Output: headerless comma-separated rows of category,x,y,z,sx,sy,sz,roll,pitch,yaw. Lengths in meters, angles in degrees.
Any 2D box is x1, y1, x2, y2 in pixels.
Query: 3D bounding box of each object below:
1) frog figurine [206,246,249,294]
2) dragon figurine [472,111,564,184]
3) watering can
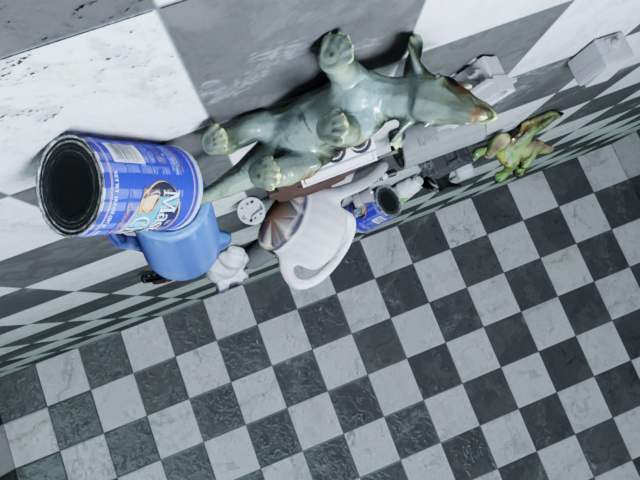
frog figurine,-0.285,0.068,1.586,0.138,0.155,0.125,-10,44,-16
dragon figurine,0.598,-0.280,1.464,0.413,0.123,0.238,-19,-15,-27
watering can,0.003,-0.056,1.119,0.222,0.347,0.105,28,1,-40
